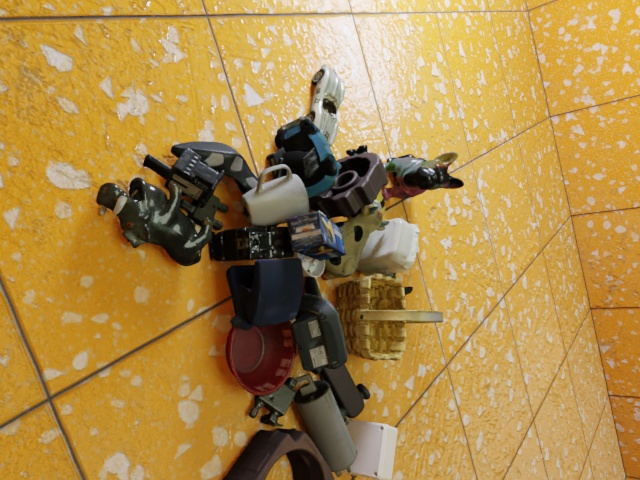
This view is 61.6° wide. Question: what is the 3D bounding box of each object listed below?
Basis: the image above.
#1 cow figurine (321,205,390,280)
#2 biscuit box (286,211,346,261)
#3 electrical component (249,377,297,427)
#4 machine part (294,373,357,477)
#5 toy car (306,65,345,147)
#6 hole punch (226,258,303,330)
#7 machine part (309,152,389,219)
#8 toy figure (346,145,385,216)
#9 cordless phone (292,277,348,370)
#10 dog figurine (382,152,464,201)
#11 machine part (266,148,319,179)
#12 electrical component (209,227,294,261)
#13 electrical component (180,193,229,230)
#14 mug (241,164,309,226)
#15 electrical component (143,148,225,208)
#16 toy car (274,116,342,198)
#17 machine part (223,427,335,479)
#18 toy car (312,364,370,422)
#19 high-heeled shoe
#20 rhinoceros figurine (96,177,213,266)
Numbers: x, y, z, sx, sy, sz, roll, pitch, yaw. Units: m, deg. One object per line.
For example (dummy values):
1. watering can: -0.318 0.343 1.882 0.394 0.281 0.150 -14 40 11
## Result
1. cow figurine: 0.069 -0.007 1.166 0.085 0.127 0.195 50 52 -37
2. biscuit box: -0.002 -0.003 0.993 0.202 0.063 0.059 27 51 -75
3. electrical component: -0.083 0.299 1.003 0.078 0.045 0.102 31 54 -10
4. machine part: 0.012 0.371 1.074 0.079 0.079 0.243 -36 110 -46
5. toy car: 0.013 -0.300 1.201 0.073 0.056 0.201 31 61 -43
6. hole punch: -0.085 0.087 0.921 0.142 0.092 0.115 0 71 -52
7. machine part: 0.056 -0.114 1.139 0.056 0.180 0.179 58 46 -30
8. toy figure: 0.110 -0.130 1.271 0.089 0.082 0.180 -11 90 -48
9. cordless phone: -0.007 0.156 1.066 0.184 0.089 0.146 -105 -179 -67
10. dog figurine: 0.264 -0.166 1.351 0.191 0.219 0.108 -23 105 -48
11. machine part: -0.054 -0.140 1.035 0.039 0.139 0.084 -18 99 -36
12. electrical component: -0.113 0.008 0.958 0.134 0.115 0.058 -2 89 -50
13. electrical component: -0.202 -0.057 0.936 0.094 0.021 0.063 33 59 -41
14. mug: -0.083 -0.073 0.941 0.107 0.081 0.109 -20 130 -20
15. electrical component: -0.224 -0.109 0.877 0.119 0.075 0.048 31 56 -9
16. toy car: -0.023 -0.170 1.117 0.161 0.109 0.103 66 18 0
17. machine part: -0.076 0.455 0.952 0.201 0.087 0.201 -49 119 -42
18. toy car: 0.037 0.292 1.136 0.089 0.053 0.202 -37 112 -24
19. high-heeled shoe: -0.161 -0.094 0.975 0.248 0.086 0.145 4 108 -34
20. rhinoceros figurine: -0.257 -0.031 0.836 0.190 0.073 0.112 43 64 -39
